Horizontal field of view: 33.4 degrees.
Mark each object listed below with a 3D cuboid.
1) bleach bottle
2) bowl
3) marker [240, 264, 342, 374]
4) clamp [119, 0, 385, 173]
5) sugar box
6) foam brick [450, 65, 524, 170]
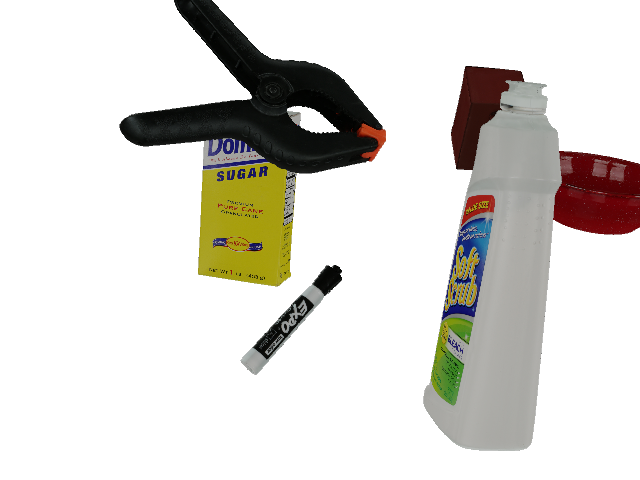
[{"bbox_3d":[0.125,0.014,0.751,0.068,0.251,0.102,3,13,-10],"label":"bleach bottle"},{"bbox_3d":[0.288,-0.047,1.118,0.162,0.055,0.162,6,20,-2],"label":"bowl"},{"bbox_3d":[-0.023,0.067,0.935,0.020,0.121,0.020,38,-17,14],"label":"marker"},{"bbox_3d":[-0.039,-0.101,0.709,0.171,0.120,0.039,13,-17,-13],"label":"clamp"},{"bbox_3d":[-0.074,-0.047,1.094,0.093,0.176,0.048,7,16,16],"label":"sugar box"},{"bbox_3d":[0.149,-0.107,0.948,0.053,0.078,0.051,3,45,-3],"label":"foam brick"}]
